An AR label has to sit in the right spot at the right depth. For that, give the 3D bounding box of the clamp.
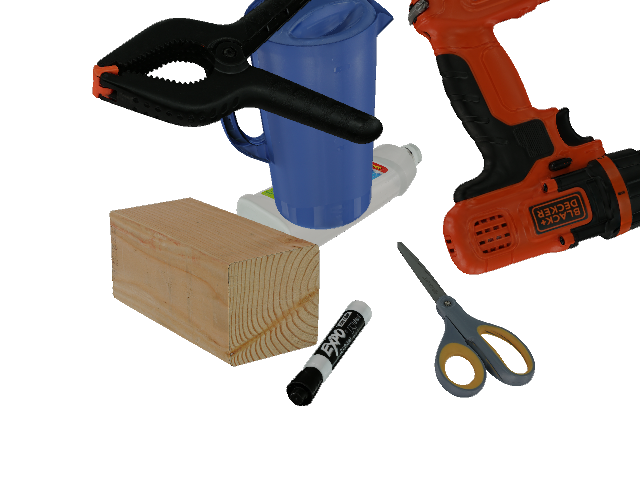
[{"bbox_3d":[-0.062,-0.123,0.799,0.209,0.165,0.036,-16,-27,-21],"label":"clamp"}]

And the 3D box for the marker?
[{"bbox_3d":[0.007,0.076,0.729,0.020,0.020,0.121,0,24,24],"label":"marker"}]

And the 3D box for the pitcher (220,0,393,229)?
[{"bbox_3d":[-0.014,-0.132,1.112,0.149,0.243,0.144,16,43,23],"label":"pitcher"}]

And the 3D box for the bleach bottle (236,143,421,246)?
[{"bbox_3d":[0.024,-0.062,1.307,0.250,0.068,0.103,-31,44,-33],"label":"bleach bottle"}]

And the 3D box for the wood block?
[{"bbox_3d":[-0.098,0.030,0.941,0.090,0.090,0.206,-11,20,-36],"label":"wood block"}]

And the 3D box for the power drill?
[{"bbox_3d":[0.146,-0.088,0.669,0.184,0.187,0.057,-18,-1,-5],"label":"power drill"}]

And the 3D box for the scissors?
[{"bbox_3d":[0.109,0.075,0.989,0.096,0.016,0.202,-31,51,-28],"label":"scissors"}]
